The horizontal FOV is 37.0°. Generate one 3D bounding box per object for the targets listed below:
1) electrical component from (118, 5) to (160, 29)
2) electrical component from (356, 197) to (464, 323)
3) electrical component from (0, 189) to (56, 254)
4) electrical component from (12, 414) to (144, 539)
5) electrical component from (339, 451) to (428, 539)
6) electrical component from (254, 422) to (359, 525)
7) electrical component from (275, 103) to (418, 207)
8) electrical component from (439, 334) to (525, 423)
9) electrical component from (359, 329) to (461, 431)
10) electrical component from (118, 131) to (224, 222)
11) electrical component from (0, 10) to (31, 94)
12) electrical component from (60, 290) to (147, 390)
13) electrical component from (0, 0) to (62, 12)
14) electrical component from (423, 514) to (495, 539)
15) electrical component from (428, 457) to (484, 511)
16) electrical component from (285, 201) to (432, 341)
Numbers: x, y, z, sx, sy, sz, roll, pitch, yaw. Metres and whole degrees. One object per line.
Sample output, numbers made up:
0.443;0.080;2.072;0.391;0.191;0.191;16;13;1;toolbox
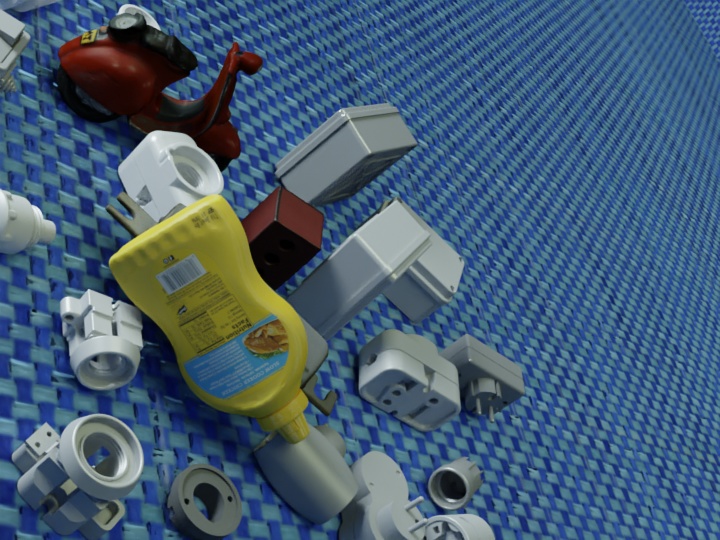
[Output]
-0.216;-0.209;0.990;0.045;0.055;0.045;33;35;-27;electrical component
0.049;-0.011;1.123;0.113;0.057;0.078;43;32;-13;electrical component
-0.249;-0.032;0.774;0.062;0.048;0.048;14;46;-55;electrical component
-0.175;0.127;0.686;0.078;0.057;0.058;48;31;-5;electrical component
0.026;0.204;0.849;0.052;0.074;0.138;25;39;-36;electrical component
-0.035;0.149;0.857;0.077;0.043;0.079;49;31;-3;electrical component
-0.014;-0.116;1.104;0.056;0.109;0.109;58;32;7;electrical component
0.124;0.121;1.090;0.083;0.047;0.075;32;36;-29;electrical component
0.046;0.100;1.005;0.095;0.054;0.059;33;35;-27;electrical component
-0.156;-0.069;0.916;0.054;0.059;0.095;-2;59;-53;electrical component
-0.303;-0.175;0.835;0.096;0.061;0.061;38;33;-21;electrical component
-0.183;0.052;0.768;0.066;0.048;0.055;25;32;-36;electrical component
-0.295;-0.250;0.943;0.043;0.043;0.081;48;31;-4;electrical component
0.082;0.234;0.911;0.047;0.055;0.055;8;51;-53;electrical component
0.089;0.193;0.978;0.040;0.040;0.046;56;26;9;electrical component
0.000;0.000;0.998;0.056;0.109;0.109;48;31;0;electrical component
